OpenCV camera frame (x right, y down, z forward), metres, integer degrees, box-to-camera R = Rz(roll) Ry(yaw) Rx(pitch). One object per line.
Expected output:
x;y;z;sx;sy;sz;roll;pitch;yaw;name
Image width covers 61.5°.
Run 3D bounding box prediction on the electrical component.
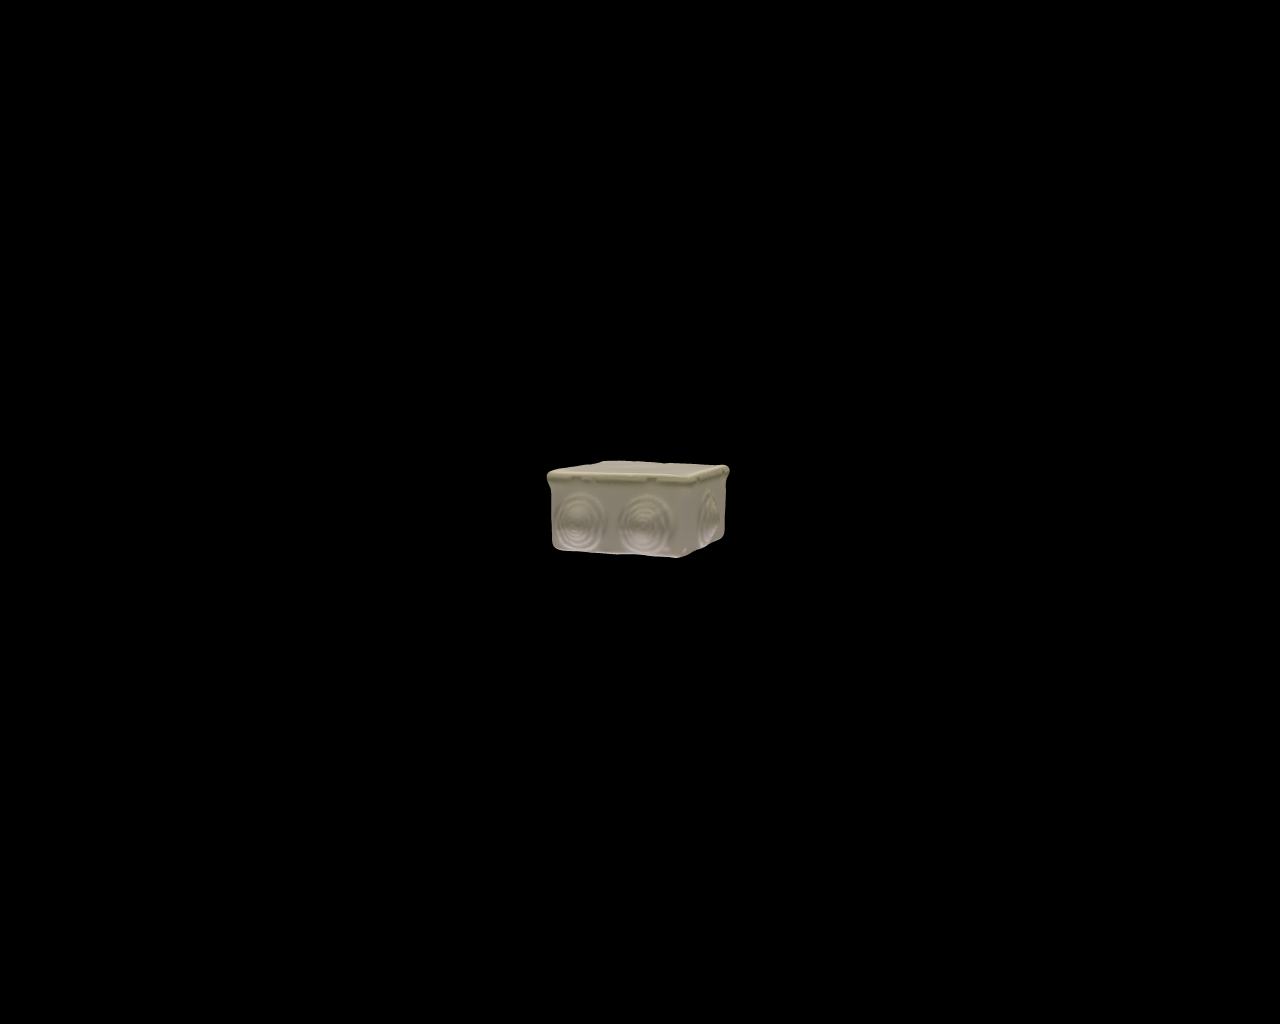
0.001;-0.003;0.650;0.100;0.048;0.100;3;8;22;electrical component
